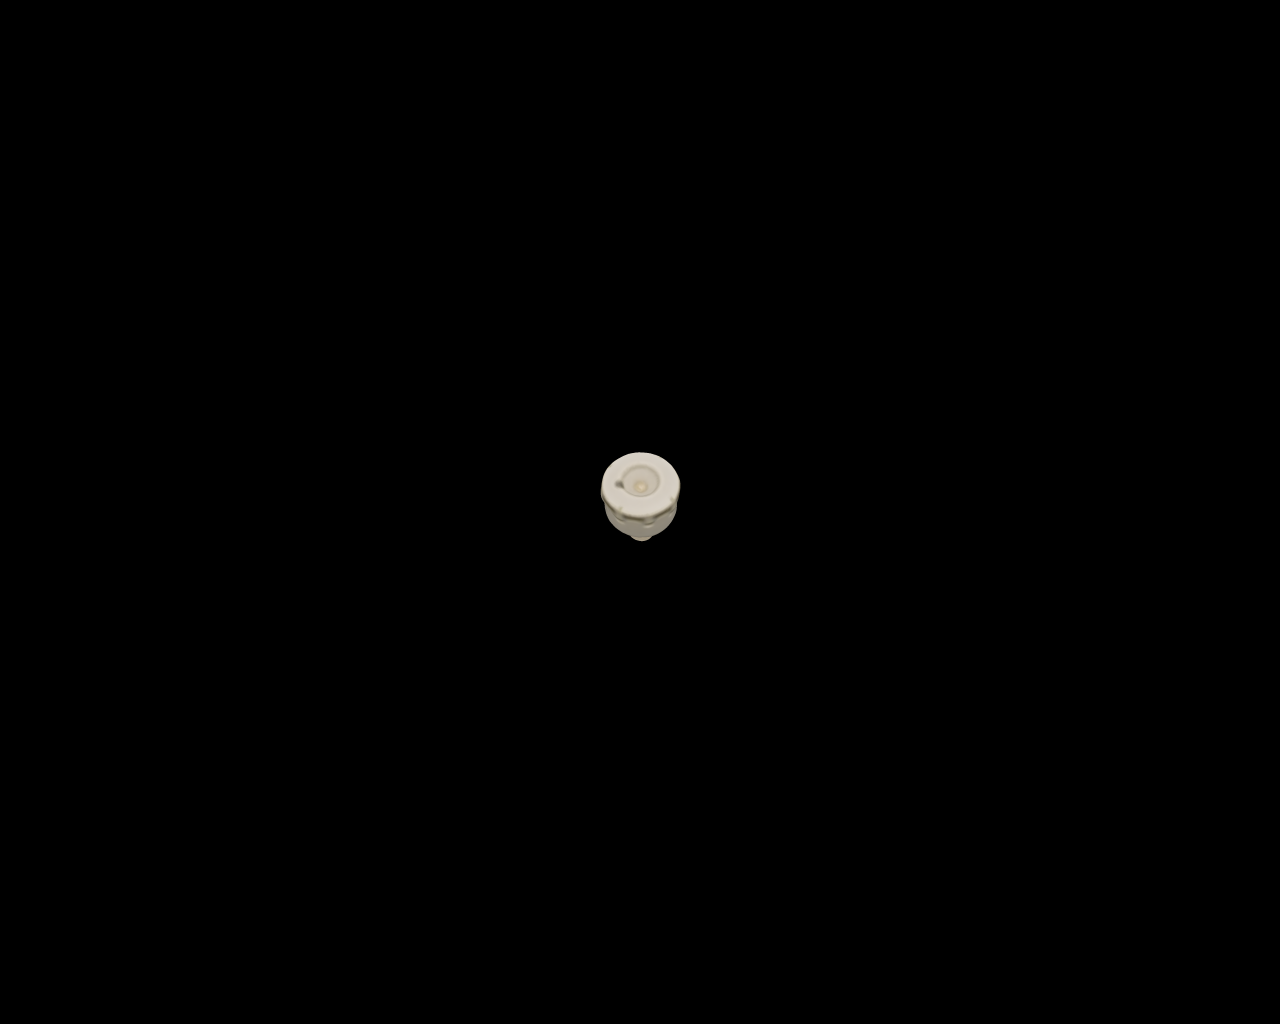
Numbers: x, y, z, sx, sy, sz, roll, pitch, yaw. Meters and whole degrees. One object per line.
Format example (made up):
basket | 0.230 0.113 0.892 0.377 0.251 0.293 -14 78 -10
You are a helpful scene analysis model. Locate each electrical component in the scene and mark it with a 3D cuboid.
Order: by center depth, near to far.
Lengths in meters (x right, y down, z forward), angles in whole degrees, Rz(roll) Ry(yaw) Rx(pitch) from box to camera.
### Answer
electrical component | 0.001 -0.003 0.650 0.048 0.048 0.062 0 -32 0
